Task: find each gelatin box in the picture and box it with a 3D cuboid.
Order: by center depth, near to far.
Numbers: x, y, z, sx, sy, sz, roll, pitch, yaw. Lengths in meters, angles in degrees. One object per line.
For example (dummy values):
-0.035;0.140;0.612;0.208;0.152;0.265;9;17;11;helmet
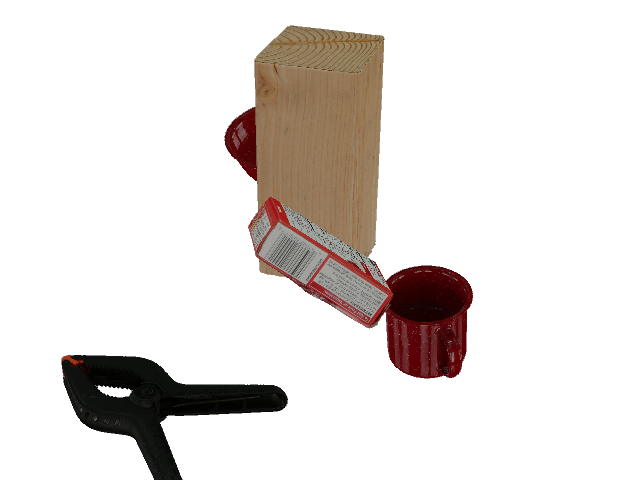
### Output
-0.001;0.013;0.676;0.089;0.030;0.073;33;8;-14;gelatin box

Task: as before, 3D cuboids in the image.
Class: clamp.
-0.146;0.148;0.972;0.210;0.036;0.164;23;36;31;clamp

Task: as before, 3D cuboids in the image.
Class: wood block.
-0.001;-0.072;0.940;0.091;0.206;0.090;10;32;15;wood block

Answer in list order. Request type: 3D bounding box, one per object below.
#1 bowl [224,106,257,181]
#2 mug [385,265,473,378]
-0.027;-0.101;1.221;0.162;0.055;0.162;-2;37;2;bowl
0.113;0.092;1.077;0.093;0.081;0.117;-17;38;-16;mug
